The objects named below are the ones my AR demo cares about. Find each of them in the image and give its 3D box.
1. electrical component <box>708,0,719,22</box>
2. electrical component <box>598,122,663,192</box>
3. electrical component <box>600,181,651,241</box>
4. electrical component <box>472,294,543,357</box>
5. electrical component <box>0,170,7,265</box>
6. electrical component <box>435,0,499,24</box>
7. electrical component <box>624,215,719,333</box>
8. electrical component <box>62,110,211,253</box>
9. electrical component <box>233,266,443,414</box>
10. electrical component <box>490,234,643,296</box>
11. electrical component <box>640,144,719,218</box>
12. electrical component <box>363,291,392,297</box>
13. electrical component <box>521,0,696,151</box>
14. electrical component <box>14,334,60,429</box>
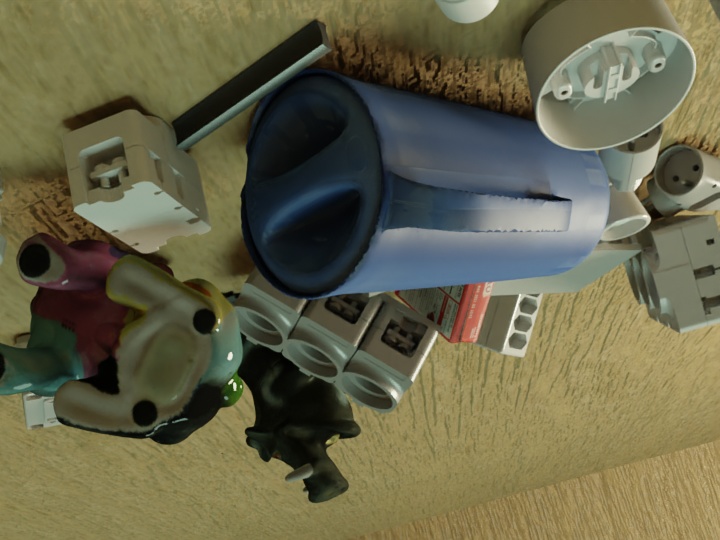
[{"bbox_3d":[0.222,-0.168,0.612,0.055,0.047,0.055,-13,160,-5],"label":"electrical component"},{"bbox_3d":[0.201,-0.090,0.806,0.043,0.043,0.081,-16,160,4],"label":"electrical component"},{"bbox_3d":[0.206,-0.058,0.876,0.045,0.055,0.045,-13,160,-5],"label":"electrical component"},{"bbox_3d":[0.129,0.033,1.047,0.076,0.083,0.047,18,-178,37],"label":"electrical component"},{"bbox_3d":[-0.239,-0.028,0.643,0.048,0.055,0.066,7,150,-45],"label":"electrical component"},{"bbox_3d":[0.048,-0.152,0.544,0.044,0.044,0.065,-21,164,15],"label":"electrical component"},{"bbox_3d":[0.283,0.001,0.966,0.062,0.089,0.150,-16,-179,6],"label":"electrical component"},{"bbox_3d":[-0.133,-0.055,0.647,0.050,0.055,0.089,-19,159,11],"label":"electrical component"},{"bbox_3d":[-0.024,0.048,0.861,0.150,0.061,0.089,31,152,0],"label":"electrical component"},{"bbox_3d":[0.148,-0.025,0.911,0.150,0.061,0.089,-1,156,-33],"label":"electrical component"},{"bbox_3d":[0.270,-0.069,0.907,0.079,0.043,0.077,-30,155,35],"label":"electrical component"},{"bbox_3d":[0.021,-0.025,0.816,0.057,0.078,0.058,-19,-158,-19],"label":"electrical component"},{"bbox_3d":[0.149,-0.124,0.651,0.099,0.064,0.099,-13,160,-5],"label":"electrical component"},{"bbox_3d":[-0.247,0.094,0.955,0.109,0.056,0.108,-8,158,-18],"label":"electrical component"}]
